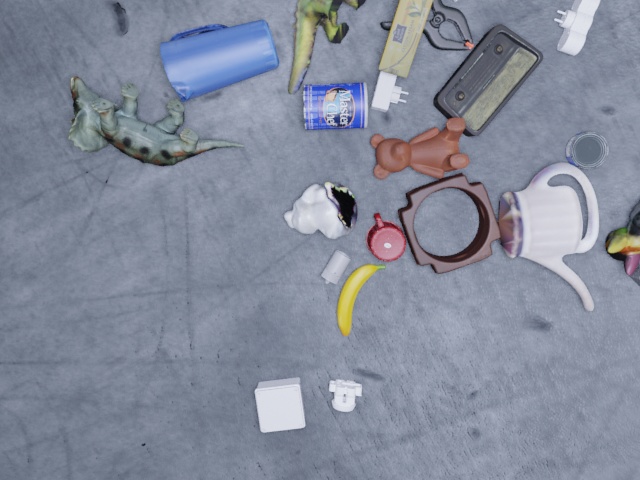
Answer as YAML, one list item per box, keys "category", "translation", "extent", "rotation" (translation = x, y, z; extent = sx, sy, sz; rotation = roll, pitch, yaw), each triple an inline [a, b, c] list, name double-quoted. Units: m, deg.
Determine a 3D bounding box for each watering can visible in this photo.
- category: "watering can"
  translation: [0.523, 0.001, 1.173]
  extent: [0.224, 0.104, 0.346]
  rotation: [-5, 95, 2]

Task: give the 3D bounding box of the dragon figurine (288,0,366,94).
- category: "dragon figurine"
  translation: [-0.037, -0.561, 1.153]
  extent: [0.245, 0.123, 0.405]
  rotation: [41, 107, 15]

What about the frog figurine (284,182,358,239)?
- category: "frog figurine"
  translation: [0.004, -0.060, 1.198]
  extent: [0.157, 0.125, 0.136]
  rotation: [-26, 106, 40]
